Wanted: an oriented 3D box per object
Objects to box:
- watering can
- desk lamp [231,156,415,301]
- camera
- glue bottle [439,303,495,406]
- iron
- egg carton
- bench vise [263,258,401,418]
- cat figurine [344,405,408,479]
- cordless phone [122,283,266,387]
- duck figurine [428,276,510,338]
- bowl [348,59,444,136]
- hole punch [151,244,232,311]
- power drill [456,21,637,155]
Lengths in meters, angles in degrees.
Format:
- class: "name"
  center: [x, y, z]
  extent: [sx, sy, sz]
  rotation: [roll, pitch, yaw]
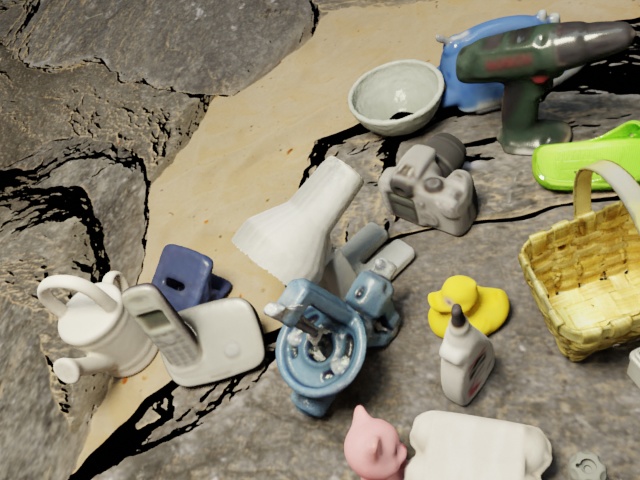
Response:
- class: "watering can"
  center: [-0.317, 0.117, 0.810]
  extent: [0.101, 0.194, 0.172]
  rotation: [-22, 49, 3]
- class: "desk lamp"
  center: [0.007, 0.003, 0.765]
  extent: [0.203, 0.214, 0.117]
  rotation: [-42, 51, -14]
- class: "camera"
  center: [0.175, -0.098, 0.856]
  extent: [0.142, 0.101, 0.137]
  rotation: [23, 64, 33]
- class: "glue bottle"
  center: [0.160, 0.121, 0.641]
  extent: [0.037, 0.173, 0.078]
  rotation: [23, 64, 33]
- class: "iron"
  center: [0.313, -0.314, 0.947]
  extent: [0.258, 0.142, 0.118]
  rotation: [-16, 50, 9]
- class: "egg carton"
  center: [0.167, 0.243, 0.611]
  extent: [0.150, 0.070, 0.107]
  rotation: [2, 54, 22]
- class: "bench vise"
  center: [0.008, 0.088, 0.693]
  extent: [0.121, 0.220, 0.207]
  rotation: [8, 57, 26]
- class: "cat figurine"
  center: [0.057, 0.251, 0.614]
  extent: [0.067, 0.118, 0.128]
  rotation: [0, 54, 21]
- class: "cordless phone"
  center: [-0.164, 0.112, 0.763]
  extent: [0.147, 0.185, 0.094]
  rotation: [-19, 49, 6]
- class: "duck figurine"
  center: [0.185, 0.077, 0.724]
  extent: [0.104, 0.086, 0.077]
  rotation: [-13, 50, 11]
- class: "bowl"
  center: [0.137, -0.234, 0.996]
  extent: [0.167, 0.075, 0.167]
  rotation: [-10, 51, 13]
- class: "hole punch"
  center: [-0.206, 0.072, 0.872]
  extent: [0.108, 0.091, 0.101]
  rotation: [16, 60, 30]
- class: "power drill"
  center: [0.317, -0.220, 0.827]
  extent: [0.228, 0.209, 0.076]
  rotation: [8, 57, 26]
